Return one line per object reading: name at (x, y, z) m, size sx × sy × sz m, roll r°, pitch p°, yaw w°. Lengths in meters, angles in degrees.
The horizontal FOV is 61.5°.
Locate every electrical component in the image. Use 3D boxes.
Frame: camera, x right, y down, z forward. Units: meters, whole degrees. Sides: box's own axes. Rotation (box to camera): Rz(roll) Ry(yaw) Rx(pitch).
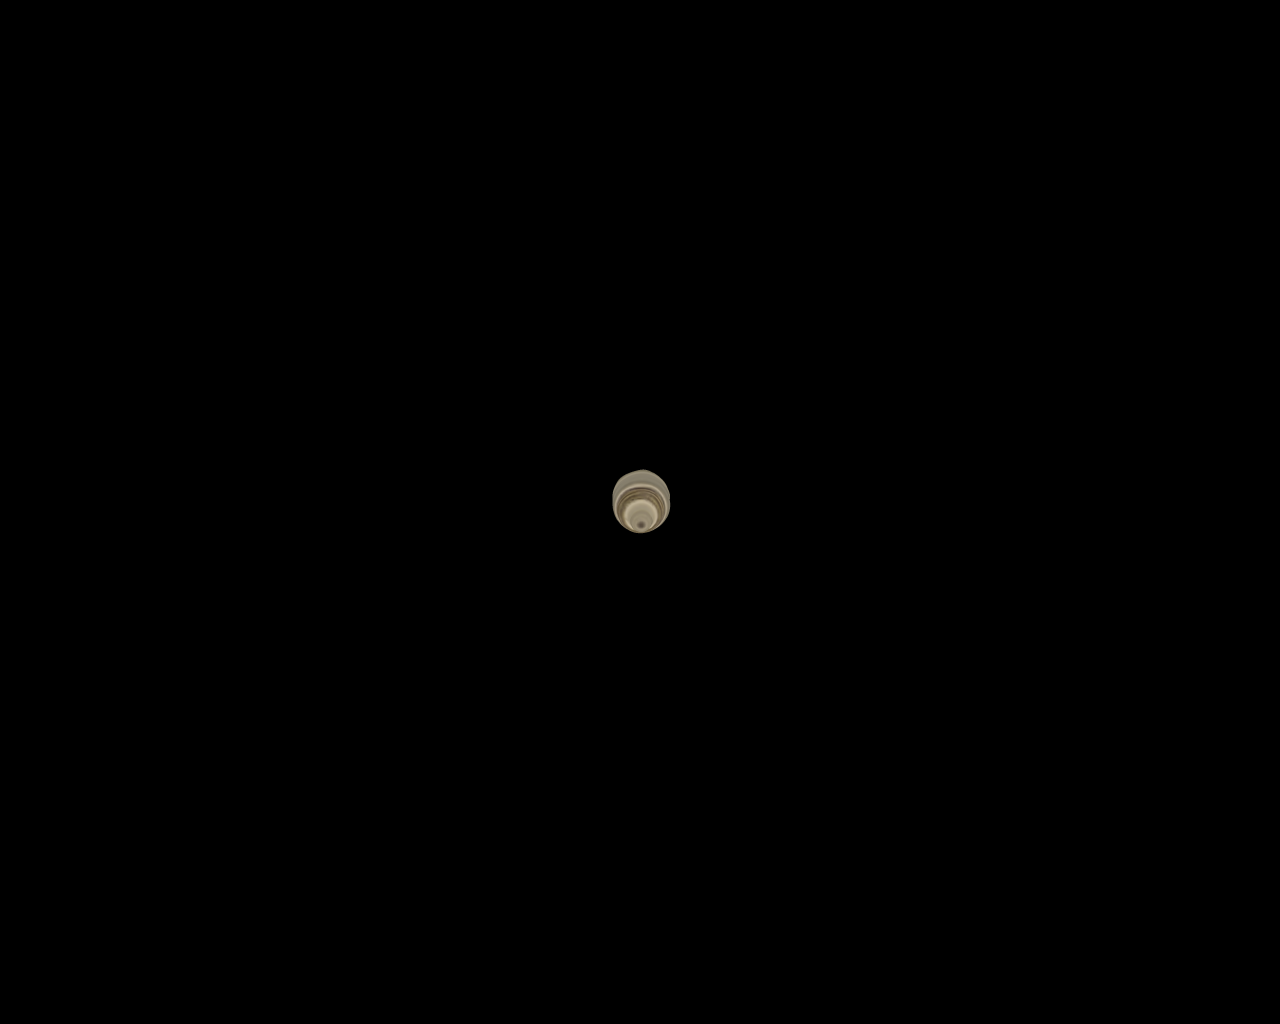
electrical component at (0.001, -0.003, 0.650) m, size 0.035 × 0.035 × 0.061 m, roll 0°, pitch 20°, yaw 0°
